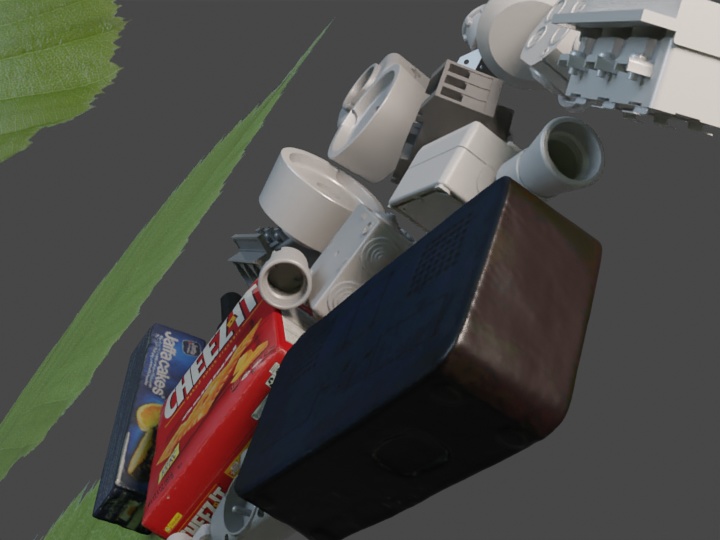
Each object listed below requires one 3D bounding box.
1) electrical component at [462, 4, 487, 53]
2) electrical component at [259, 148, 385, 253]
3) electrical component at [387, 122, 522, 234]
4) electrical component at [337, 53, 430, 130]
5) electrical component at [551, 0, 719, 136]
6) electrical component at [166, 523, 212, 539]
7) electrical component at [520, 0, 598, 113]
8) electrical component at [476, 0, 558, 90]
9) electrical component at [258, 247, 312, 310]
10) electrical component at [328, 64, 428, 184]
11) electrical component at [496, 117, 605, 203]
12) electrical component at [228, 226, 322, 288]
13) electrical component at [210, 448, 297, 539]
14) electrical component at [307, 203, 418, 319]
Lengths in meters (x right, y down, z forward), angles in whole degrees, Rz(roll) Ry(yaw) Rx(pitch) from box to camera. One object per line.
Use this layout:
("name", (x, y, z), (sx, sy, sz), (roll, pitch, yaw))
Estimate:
("electrical component", (0.115, -0.192, 0.912), (0.048, 0.048, 0.062), (-44, 40, 32))
("electrical component", (-0.039, -0.053, 0.955), (0.060, 0.108, 0.108), (-56, 15, 18))
("electrical component", (0.068, -0.055, 0.722), (0.061, 0.062, 0.096), (-60, 17, -18))
("electrical component", (0.022, -0.171, 1.103), (0.095, 0.059, 0.053), (-47, 17, 25))
("electrical component", (0.157, -0.112, 0.579), (0.121, 0.079, 0.063), (-131, 55, -74))
("electrical component", (-0.114, 0.213, 0.704), (0.078, 0.058, 0.057), (-53, 13, 4))
("electrical component", (0.148, -0.147, 0.703), (0.080, 0.051, 0.080), (-49, 17, 20))
("electrical component", (0.127, -0.175, 0.772), (0.080, 0.080, 0.051), (-42, 15, 38))
("electrical component", (-0.057, 0.005, 0.819), (0.040, 0.040, 0.046), (-51, 12, 11))
("electrical component", (0.026, -0.130, 1.002), (0.108, 0.060, 0.108), (-49, 17, 20))
("electrical component", (0.111, -0.060, 0.650), (0.044, 0.044, 0.065), (-62, 13, -25))
("electrical component", (-0.079, -0.008, 1.044), (0.063, 0.078, 0.121), (-35, 11, -14))
("electrical component", (-0.060, 0.139, 0.701), (0.077, 0.044, 0.079), (-43, 38, 36))
("electrical component", (0.000, 0.000, 0.831), (0.099, 0.048, 0.099), (-53, 16, 5))
